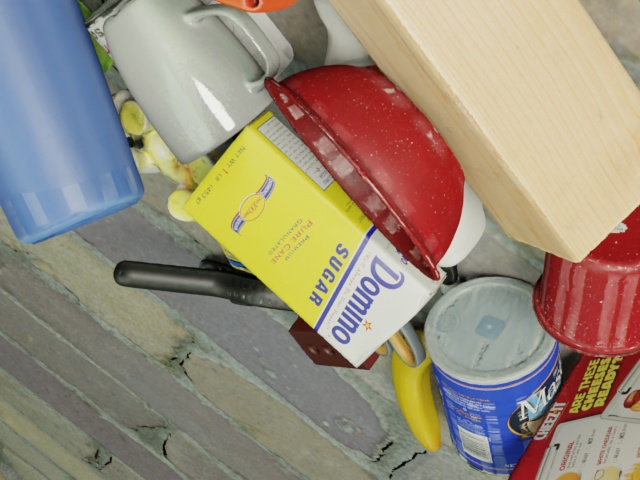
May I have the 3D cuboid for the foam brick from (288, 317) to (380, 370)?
[{"bbox_3d":[0.021,0.087,1.021,0.078,0.051,0.053,-2,132,49],"label":"foam brick"}]

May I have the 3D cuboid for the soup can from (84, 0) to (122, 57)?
[{"bbox_3d":[-0.125,-0.149,0.834,0.102,0.068,0.069,51,148,-20],"label":"soup can"}]

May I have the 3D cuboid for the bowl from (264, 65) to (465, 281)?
[{"bbox_3d":[0.038,-0.053,0.648,0.162,0.055,0.162,49,179,1],"label":"bowl"}]

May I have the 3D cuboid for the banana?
[{"bbox_3d":[0.094,0.136,1.009,0.070,0.037,0.198,56,162,30],"label":"banana"}]

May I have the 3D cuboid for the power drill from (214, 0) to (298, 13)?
[{"bbox_3d":[-0.037,-0.225,0.580,0.185,0.057,0.188,24,120,25],"label":"power drill"}]

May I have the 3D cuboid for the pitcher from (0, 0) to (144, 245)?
[{"bbox_3d":[-0.237,-0.123,0.845,0.149,0.145,0.243,-72,-40,-84],"label":"pitcher"}]

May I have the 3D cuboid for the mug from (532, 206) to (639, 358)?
[{"bbox_3d":[0.185,0.009,0.710,0.081,0.093,0.117,84,164,-46],"label":"mug"}]

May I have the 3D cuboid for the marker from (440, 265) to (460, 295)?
[{"bbox_3d":[0.114,0.054,0.905,0.020,0.020,0.121,18,145,31],"label":"marker"}]

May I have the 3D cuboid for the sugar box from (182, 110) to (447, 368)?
[{"bbox_3d":[-0.005,0.001,0.771,0.176,0.048,0.093,43,123,2],"label":"sugar box"}]

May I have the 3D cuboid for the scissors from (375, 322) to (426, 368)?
[{"bbox_3d":[0.024,0.030,0.943,0.202,0.016,0.096,54,158,4],"label":"scissors"}]

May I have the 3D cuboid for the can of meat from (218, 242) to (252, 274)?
[{"bbox_3d":[-0.054,-0.011,0.959,0.102,0.057,0.084,17,147,37],"label":"can of meat"}]

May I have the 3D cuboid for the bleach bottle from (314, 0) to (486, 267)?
[{"bbox_3d":[0.044,-0.095,0.733,0.103,0.068,0.251,15,141,35],"label":"bleach bottle"}]

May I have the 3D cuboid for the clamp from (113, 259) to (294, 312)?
[{"bbox_3d":[-0.071,0.043,1.034,0.210,0.036,0.164,8,-176,18],"label":"clamp"}]

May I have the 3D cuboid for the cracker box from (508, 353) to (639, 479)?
[{"bbox_3d":[0.250,0.146,0.740,0.072,0.164,0.214,50,148,-17],"label":"cracker box"}]

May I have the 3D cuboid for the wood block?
[{"bbox_3d":[0.102,-0.098,0.611,0.206,0.091,0.090,49,173,-20],"label":"wood block"}]

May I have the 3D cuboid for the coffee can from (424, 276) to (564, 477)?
[{"bbox_3d":[0.146,0.113,0.868,0.103,0.102,0.140,18,145,31],"label":"coffee can"}]
